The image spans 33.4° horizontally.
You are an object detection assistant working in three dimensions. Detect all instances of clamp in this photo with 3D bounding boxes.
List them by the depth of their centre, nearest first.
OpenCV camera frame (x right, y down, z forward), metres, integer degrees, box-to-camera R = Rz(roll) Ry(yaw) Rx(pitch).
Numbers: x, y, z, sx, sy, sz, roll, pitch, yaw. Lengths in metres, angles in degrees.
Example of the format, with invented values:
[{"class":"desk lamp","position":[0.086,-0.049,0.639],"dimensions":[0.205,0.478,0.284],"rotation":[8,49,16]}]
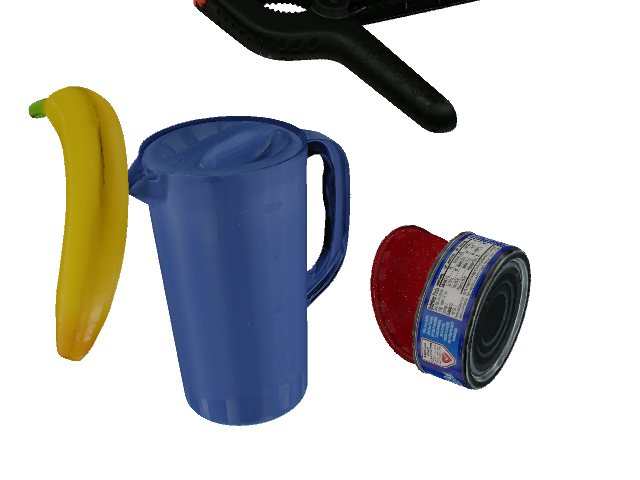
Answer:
[{"class":"clamp","position":[0.011,-0.145,0.730],"dimensions":[0.210,0.164,0.036],"rotation":[9,-41,3]}]

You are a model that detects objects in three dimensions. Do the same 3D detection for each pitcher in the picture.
[{"class":"pitcher","position":[-0.060,0.024,0.885],"dimensions":[0.149,0.243,0.144],"rotation":[5,27,17]}]

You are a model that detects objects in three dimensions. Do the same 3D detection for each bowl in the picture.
[{"class":"bowl","position":[0.129,0.059,1.204],"dimensions":[0.055,0.162,0.161],"rotation":[-11,-8,43]}]

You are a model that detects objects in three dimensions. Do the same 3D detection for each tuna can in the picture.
[{"class":"tuna can","position":[0.087,0.040,0.606],"dimensions":[0.034,0.086,0.086],"rotation":[18,9,29]}]

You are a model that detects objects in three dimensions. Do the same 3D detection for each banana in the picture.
[{"class":"banana","position":[-0.139,-0.027,0.632],"dimensions":[0.037,0.198,0.070],"rotation":[12,-43,-33]}]
